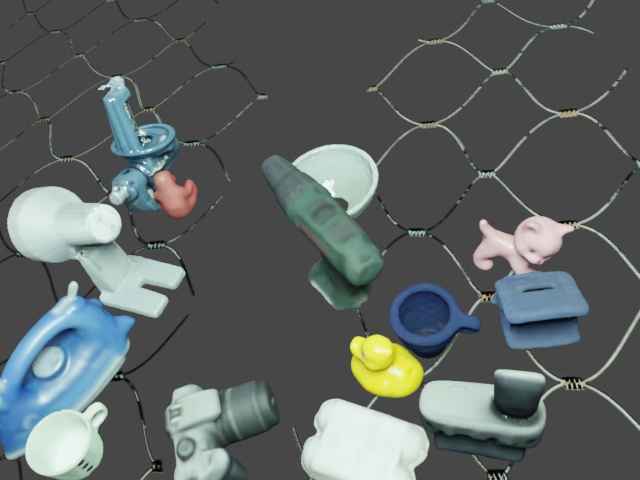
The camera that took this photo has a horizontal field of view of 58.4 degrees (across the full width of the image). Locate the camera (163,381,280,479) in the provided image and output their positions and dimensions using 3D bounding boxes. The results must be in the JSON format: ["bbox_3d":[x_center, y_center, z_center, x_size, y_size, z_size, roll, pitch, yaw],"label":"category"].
[{"bbox_3d":[-0.124,0.245,0.749,0.137,0.101,0.143,-19,52,0],"label":"camera"}]

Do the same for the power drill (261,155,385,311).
[{"bbox_3d":[0.008,0.003,0.827,0.076,0.209,0.228,-37,54,-14],"label":"power drill"}]

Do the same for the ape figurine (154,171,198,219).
[{"bbox_3d":[-0.269,-0.090,1.042,0.077,0.092,0.076,-5,53,12],"label":"ape figurine"}]

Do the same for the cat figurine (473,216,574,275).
[{"bbox_3d":[0.286,0.000,0.814,0.127,0.118,0.067,16,60,25],"label":"cat figurine"}]

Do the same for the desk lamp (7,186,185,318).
[{"bbox_3d":[-0.354,0.011,0.911,0.202,0.214,0.118,10,57,21],"label":"desk lamp"}]

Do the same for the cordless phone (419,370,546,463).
[{"bbox_3d":[0.187,0.181,0.662,0.147,0.185,0.094,0,54,15],"label":"cordless phone"}]

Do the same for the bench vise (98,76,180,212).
[{"bbox_3d":[-0.329,-0.169,1.035,0.121,0.220,0.207,-13,52,5],"label":"bench vise"}]

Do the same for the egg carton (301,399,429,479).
[{"bbox_3d":[0.054,0.264,0.709,0.150,0.069,0.107,12,58,22],"label":"egg carton"}]

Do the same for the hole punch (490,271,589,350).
[{"bbox_3d":[0.290,0.083,0.768,0.108,0.091,0.101,-9,52,8],"label":"hole punch"}]

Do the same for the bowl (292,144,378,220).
[{"bbox_3d":[0.021,-0.079,0.970,0.167,0.075,0.167,-7,53,10],"label":"bowl"}]

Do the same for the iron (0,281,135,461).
[{"bbox_3d":[-0.400,0.186,0.838,0.118,0.142,0.259,19,61,26],"label":"iron"}]

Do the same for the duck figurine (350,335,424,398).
[{"bbox_3d":[0.086,0.161,0.766,0.104,0.086,0.077,18,61,26],"label":"duck figurine"}]

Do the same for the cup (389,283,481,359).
[{"bbox_3d":[0.157,0.121,0.773,0.117,0.095,0.092,6,56,18],"label":"cup"}]
